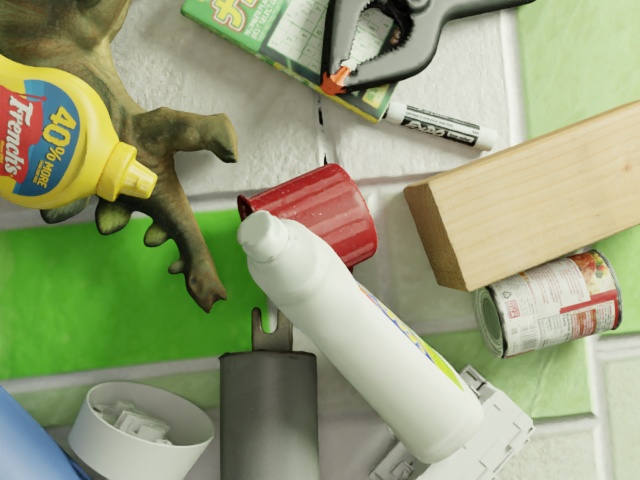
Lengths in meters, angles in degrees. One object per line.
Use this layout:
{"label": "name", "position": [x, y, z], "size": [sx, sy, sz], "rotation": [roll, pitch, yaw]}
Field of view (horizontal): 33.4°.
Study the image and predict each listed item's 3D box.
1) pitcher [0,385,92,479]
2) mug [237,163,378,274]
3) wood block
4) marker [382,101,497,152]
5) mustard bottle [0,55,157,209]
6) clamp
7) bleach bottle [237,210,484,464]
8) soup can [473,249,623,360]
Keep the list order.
{"label": "pitcher", "position": [-0.261, 0.179, 0.779], "size": [0.149, 0.145, 0.243], "rotation": [-41, 92, -18]}
{"label": "mug", "position": [-0.005, 0.001, 0.832], "size": [0.081, 0.093, 0.117], "rotation": [-25, 125, -12]}
{"label": "wood block", "position": [0.184, -0.038, 0.851], "size": [0.206, 0.091, 0.090], "rotation": [-21, 93, -7]}
{"label": "marker", "position": [0.085, -0.097, 0.872], "size": [0.121, 0.020, 0.020], "rotation": [15, 88, -8]}
{"label": "mustard bottle", "position": [-0.202, -0.074, 0.726], "size": [0.191, 0.058, 0.096], "rotation": [24, 99, -5]}
{"label": "clamp", "position": [0.078, -0.188, 0.846], "size": [0.164, 0.036, 0.210], "rotation": [34, 72, -8]}
{"label": "bleach bottle", "position": [0.024, 0.065, 0.763], "size": [0.068, 0.103, 0.250], "rotation": [-41, 132, 2]}
{"label": "soup can", "position": [0.183, 0.052, 0.862], "size": [0.102, 0.068, 0.068], "rotation": [-14, 92, -8]}
